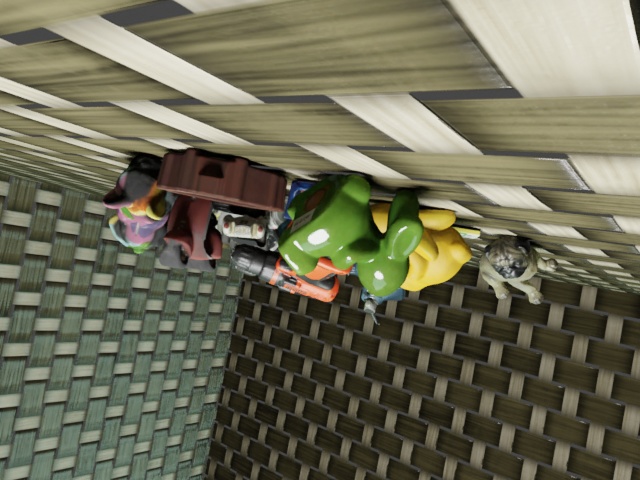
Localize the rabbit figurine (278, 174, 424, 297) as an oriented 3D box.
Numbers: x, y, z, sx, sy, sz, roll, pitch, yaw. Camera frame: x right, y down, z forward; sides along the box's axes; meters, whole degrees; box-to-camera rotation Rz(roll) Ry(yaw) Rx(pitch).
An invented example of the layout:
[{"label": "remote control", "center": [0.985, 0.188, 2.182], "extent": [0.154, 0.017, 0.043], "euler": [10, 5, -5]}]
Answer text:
[{"label": "rabbit figurine", "center": [0.058, -0.005, 0.682], "extent": [0.170, 0.159, 0.121], "euler": [42, -153, -24]}]

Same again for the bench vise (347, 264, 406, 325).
[{"label": "bench vise", "center": [0.082, 0.056, 1.214], "extent": [0.241, 0.223, 0.128], "euler": [11, 161, 13]}]

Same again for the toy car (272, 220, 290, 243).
[{"label": "toy car", "center": [-0.002, -0.003, 0.992], "extent": [0.109, 0.103, 0.161], "euler": [57, -154, 18]}]

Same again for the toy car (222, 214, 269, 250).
[{"label": "toy car", "center": [-0.127, -0.014, 0.938], "extent": [0.074, 0.056, 0.201], "euler": [6, 175, -3]}]

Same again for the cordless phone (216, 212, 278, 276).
[{"label": "cordless phone", "center": [-0.159, -0.004, 1.116], "extent": [0.147, 0.184, 0.088], "euler": [19, 134, 3]}]

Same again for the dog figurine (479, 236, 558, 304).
[{"label": "dog figurine", "center": [0.356, 0.034, 1.063], "extent": [0.172, 0.121, 0.190], "euler": [4, 160, 47]}]

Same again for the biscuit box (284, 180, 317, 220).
[{"label": "biscuit box", "center": [0.016, -0.045, 0.843], "extent": [0.063, 0.059, 0.202], "euler": [10, 178, 23]}]

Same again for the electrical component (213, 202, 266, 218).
[{"label": "electrical component", "center": [-0.157, -0.077, 0.945], "extent": [0.115, 0.058, 0.134], "euler": [9, 178, 4]}]

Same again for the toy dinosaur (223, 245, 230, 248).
[{"label": "toy dinosaur", "center": [-0.216, -0.032, 1.325], "extent": [0.199, 0.105, 0.471], "euler": [-7, -178, 43]}]

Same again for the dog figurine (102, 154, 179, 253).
[{"label": "dog figurine", "center": [-0.292, -0.050, 0.874], "extent": [0.108, 0.191, 0.219], "euler": [17, -168, -12]}]

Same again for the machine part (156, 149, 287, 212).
[{"label": "machine part", "center": [-0.133, -0.080, 0.749], "extent": [0.179, 0.056, 0.179], "euler": [11, 179, 0]}]

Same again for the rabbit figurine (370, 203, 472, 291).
[{"label": "rabbit figurine", "center": [0.142, 0.001, 0.850], "extent": [0.173, 0.122, 0.162], "euler": [32, 168, -19]}]

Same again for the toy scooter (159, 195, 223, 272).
[{"label": "toy scooter", "center": [-0.201, -0.019, 0.866], "extent": [0.075, 0.135, 0.184], "euler": [9, 175, 6]}]

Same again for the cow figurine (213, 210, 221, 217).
[{"label": "cow figurine", "center": [-0.256, -0.071, 1.067], "extent": [0.167, 0.098, 0.068], "euler": [11, 172, -10]}]
